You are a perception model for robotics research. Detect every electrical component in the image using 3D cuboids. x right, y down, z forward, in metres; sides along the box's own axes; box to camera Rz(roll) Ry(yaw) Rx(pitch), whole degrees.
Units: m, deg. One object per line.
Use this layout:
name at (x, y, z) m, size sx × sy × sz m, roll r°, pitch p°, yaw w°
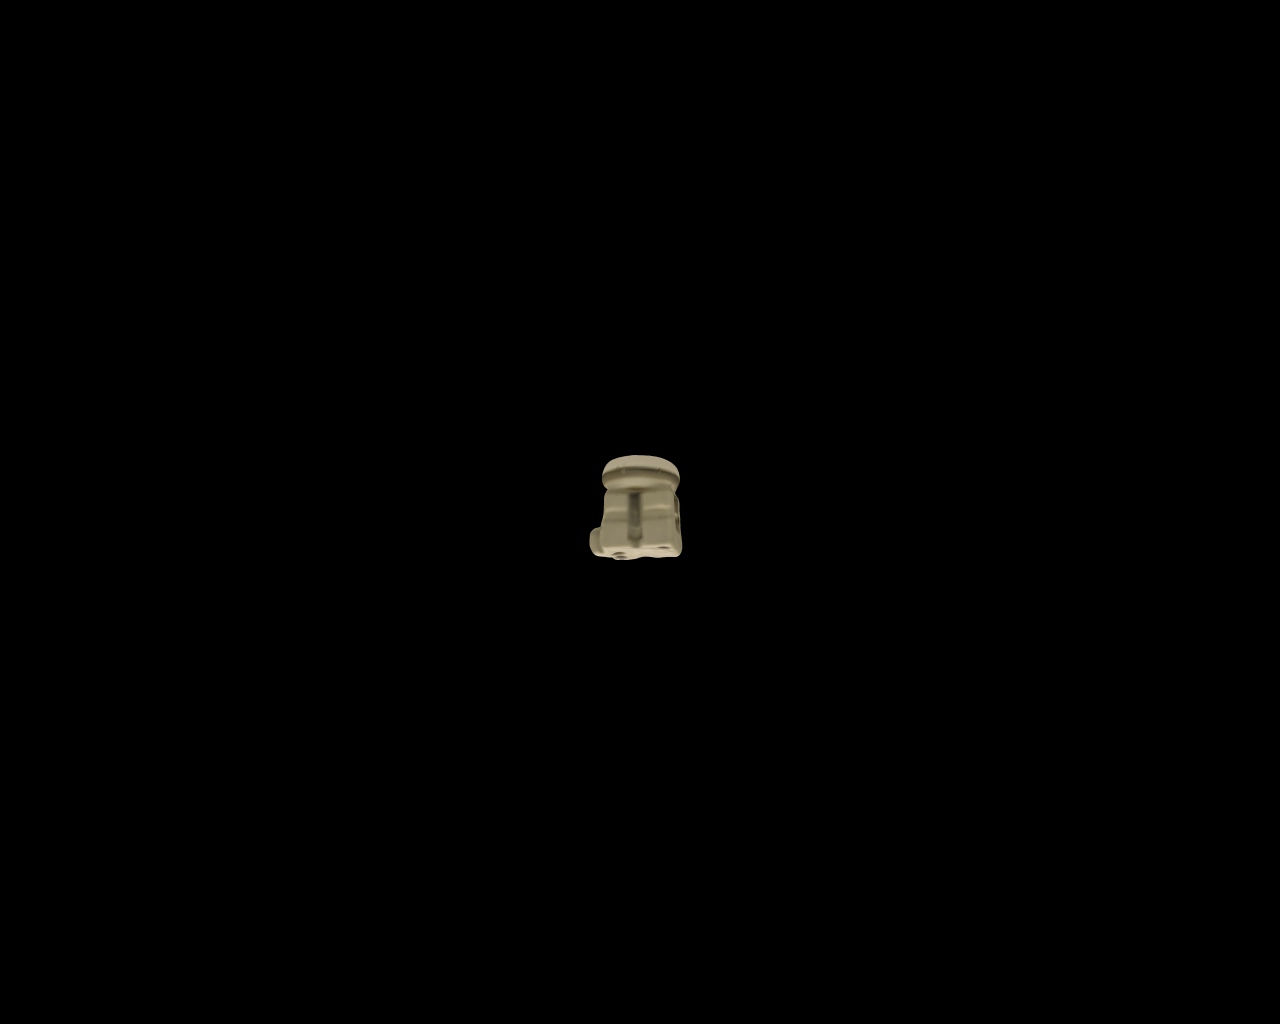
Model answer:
electrical component at (0.001, -0.003, 0.650) m, size 0.066 × 0.055 × 0.048 m, roll -3°, pitch -15°, yaw 9°
